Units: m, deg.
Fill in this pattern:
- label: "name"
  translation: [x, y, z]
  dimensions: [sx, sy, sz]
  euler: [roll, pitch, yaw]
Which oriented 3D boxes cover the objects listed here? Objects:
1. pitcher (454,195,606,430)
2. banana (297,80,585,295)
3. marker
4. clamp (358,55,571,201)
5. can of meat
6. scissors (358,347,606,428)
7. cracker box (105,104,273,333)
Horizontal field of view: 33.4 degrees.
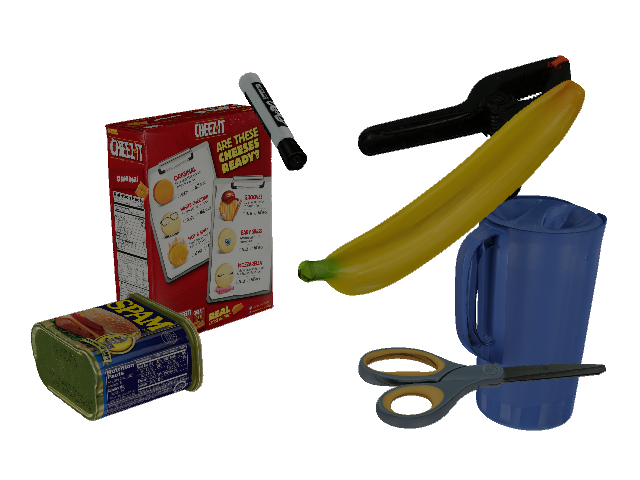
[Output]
- label: "pitcher"
  translation: [0.222, 0.080, 1.159]
  dimensions: [0.149, 0.243, 0.145]
  euler: [5, 19, 11]
- label: "banana"
  translation: [0.077, -0.022, 0.637]
  dimensions: [0.197, 0.037, 0.069]
  euler: [-36, -12, -4]
- label: "marker"
  translation: [-0.040, -0.098, 0.881]
  dimensions: [0.020, 0.020, 0.121]
  euler: [0, 41, -29]
- label: "clamp"
  translation: [0.160, -0.103, 0.928]
  dimensions: [0.209, 0.036, 0.165]
  euler: [-30, 39, -26]
- label: "can of meat"
  translation: [-0.148, 0.082, 0.765]
  dimensions: [0.083, 0.057, 0.102]
  euler: [-15, 23, -38]
- label: "scissors"
  translation: [0.129, 0.120, 0.855]
  dimensions: [0.202, 0.016, 0.096]
  euler: [5, 34, 8]
- label: "cracker box"
  translation: [-0.126, -0.019, 1.061]
  dimensions: [0.072, 0.214, 0.163]
  euler: [13, 20, 40]
